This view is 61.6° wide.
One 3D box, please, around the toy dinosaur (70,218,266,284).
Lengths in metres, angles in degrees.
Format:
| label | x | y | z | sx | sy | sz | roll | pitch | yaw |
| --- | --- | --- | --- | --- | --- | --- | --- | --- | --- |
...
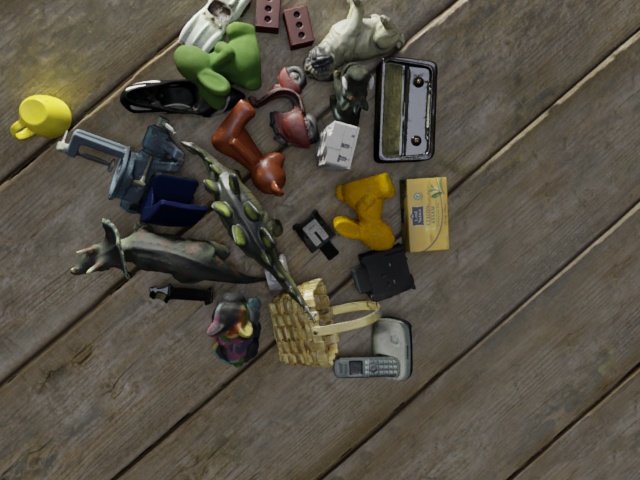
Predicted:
| label | x | y | z | sx | sy | sz | roll | pitch | yaw |
| --- | --- | --- | --- | --- | --- | --- | --- | --- | --- |
| toy dinosaur | -0.307 | 0.039 | 1.131 | 0.405 | 0.192 | 0.131 | 9 | 96 | -6 |

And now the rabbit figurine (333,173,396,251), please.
| label | x | y | z | sx | sy | sz | roll | pitch | yaw |
| --- | --- | --- | --- | --- | --- | --- | --- | --- | --- |
| rabbit figurine | 0.108 | -0.053 | 1.206 | 0.162 | 0.122 | 0.173 | -19 | 98 | 0 |

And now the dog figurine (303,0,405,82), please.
| label | x | y | z | sx | sy | sz | roll | pitch | yaw |
| --- | --- | --- | --- | --- | --- | --- | --- | --- | --- |
| dog figurine | 0.075 | -0.414 | 1.191 | 0.172 | 0.121 | 0.190 | 31 | 105 | -5 |

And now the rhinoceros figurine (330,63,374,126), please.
| label | x | y | z | sx | sy | sz | roll | pitch | yaw |
| --- | --- | --- | --- | --- | --- | --- | --- | --- | --- |
| rhinoceros figurine | 0.065 | -0.308 | 1.147 | 0.073 | 0.190 | 0.112 | 2 | 68 | -6 |

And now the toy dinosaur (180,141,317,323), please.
| label | x | y | z | sx | sy | sz | roll | pitch | yaw |
| --- | --- | --- | --- | --- | --- | --- | --- | --- | --- |
| toy dinosaur | -0.147 | -0.027 | 1.126 | 0.105 | 0.198 | 0.471 | -39 | 89 | 1 |

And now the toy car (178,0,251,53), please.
| label | x | y | z | sx | sy | sz | roll | pitch | yaw |
| --- | --- | --- | --- | --- | --- | --- | --- | --- | --- |
| toy car | -0.224 | -0.477 | 1.160 | 0.073 | 0.056 | 0.201 | 39 | 89 | -8 |

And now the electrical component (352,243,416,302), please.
| label | x | y | z | sx | sy | sz | roll | pitch | yaw |
| --- | --- | --- | --- | --- | --- | --- | --- | --- | --- |
| electrical component | 0.144 | 0.079 | 1.253 | 0.134 | 0.058 | 0.114 | -18 | 95 | -5 |

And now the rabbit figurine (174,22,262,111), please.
| label | x | y | z | sx | sy | sz | roll | pitch | yaw |
| --- | --- | --- | --- | --- | --- | --- | --- | --- | --- |
| rabbit figurine | -0.214 | -0.353 | 1.118 | 0.170 | 0.121 | 0.159 | -7 | 78 | -16 |

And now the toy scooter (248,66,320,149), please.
| label | x | y | z | sx | sy | sz | roll | pitch | yaw |
| --- | --- | --- | --- | --- | --- | --- | --- | --- | --- |
| toy scooter | -0.082 | -0.283 | 1.186 | 0.135 | 0.075 | 0.183 | -15 | 95 | -3 |

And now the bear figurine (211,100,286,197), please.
| label | x | y | z | sx | sy | sz | roll | pitch | yaw |
| --- | --- | --- | --- | --- | --- | --- | --- | --- | --- |
| bear figurine | -0.133 | -0.191 | 1.164 | 0.196 | 0.120 | 0.132 | 38 | 93 | -9 |

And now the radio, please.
| label | x | y | z | sx | sy | sz | roll | pitch | yaw |
| --- | --- | --- | --- | --- | --- | --- | --- | --- | --- |
| radio | 0.193 | -0.288 | 1.217 | 0.131 | 0.073 | 0.229 | 1 | 95 | -6 |

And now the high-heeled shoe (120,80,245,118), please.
| label | x | y | z | sx | sy | sz | roll | pitch | yaw |
| --- | --- | --- | --- | --- | --- | --- | --- | --- | --- |
| high-heeled shoe | -0.285 | -0.303 | 1.125 | 0.249 | 0.145 | 0.086 | -8 | 97 | -4 |

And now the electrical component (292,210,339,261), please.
| label | x | y | z | sx | sy | sz | roll | pitch | yaw |
| --- | --- | --- | --- | --- | --- | --- | --- | --- | --- |
| electrical component | -0.003 | -0.004 | 1.234 | 0.075 | 0.048 | 0.119 | -35 | 96 | -2 |

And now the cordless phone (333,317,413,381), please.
| label | x | y | z | sx | sy | sz | roll | pitch | yaw |
| --- | --- | --- | --- | --- | --- | --- | --- | --- | --- |
| cordless phone | 0.121 | 0.254 | 1.256 | 0.184 | 0.089 | 0.146 | -3 | 96 | -2 |

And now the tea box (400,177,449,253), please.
| label | x | y | z | sx | sy | sz | roll | pitch | yaw |
| --- | --- | --- | --- | --- | --- | --- | --- | --- | --- |
| tea box | 0.242 | -0.059 | 1.246 | 0.098 | 0.068 | 0.169 | -6 | 97 | -7 |

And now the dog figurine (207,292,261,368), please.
| label | x | y | z | sx | sy | sz | roll | pitch | yaw |
| --- | --- | --- | --- | --- | --- | --- | --- | --- | --- |
| dog figurine | -0.185 | 0.198 | 1.146 | 0.108 | 0.219 | 0.191 | 4 | 94 | -4 |

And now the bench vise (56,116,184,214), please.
| label | x | y | z | sx | sy | sz | roll | pitch | yaw |
| --- | --- | --- | --- | --- | --- | --- | --- | --- | --- |
| bench vise | -0.416 | -0.175 | 1.124 | 0.240 | 0.129 | 0.223 | 19 | 113 | -26 |

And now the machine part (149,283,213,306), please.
| label | x | y | z | sx | sy | sz | roll | pitch | yaw |
| --- | --- | --- | --- | --- | --- | --- | --- | --- | --- |
| machine part | -0.310 | 0.121 | 1.202 | 0.139 | 0.084 | 0.039 | 6 | 65 | -16 |

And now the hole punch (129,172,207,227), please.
| label | x | y | z | sx | sy | sz | roll | pitch | yaw |
| --- | --- | --- | --- | --- | --- | --- | --- | --- | --- |
| hole punch | -0.312 | -0.067 | 1.134 | 0.142 | 0.092 | 0.115 | 4 | 134 | -42 |
